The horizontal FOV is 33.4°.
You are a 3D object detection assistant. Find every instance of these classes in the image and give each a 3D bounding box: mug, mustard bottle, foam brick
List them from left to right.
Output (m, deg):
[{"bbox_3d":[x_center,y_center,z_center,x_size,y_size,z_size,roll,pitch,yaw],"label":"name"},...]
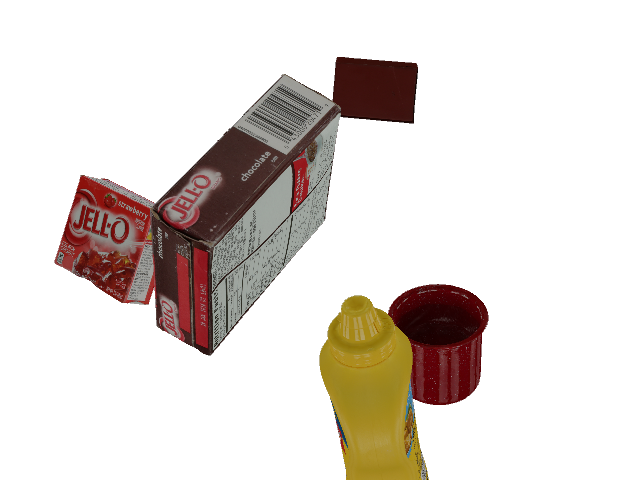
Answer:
[{"bbox_3d":[0.050,-0.140,0.991,0.078,0.051,0.053,6,15,3],"label":"foam brick"},{"bbox_3d":[0.035,0.109,0.687,0.058,0.191,0.096,-5,41,6],"label":"mustard bottle"},{"bbox_3d":[0.115,0.094,1.023,0.093,0.081,0.117,5,37,14],"label":"mug"}]

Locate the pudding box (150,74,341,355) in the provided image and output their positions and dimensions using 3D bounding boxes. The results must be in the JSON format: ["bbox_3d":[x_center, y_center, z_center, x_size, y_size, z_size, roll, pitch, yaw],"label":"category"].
[{"bbox_3d":[-0.036,-0.012,0.522,0.039,0.090,0.113,30,54,16],"label":"pudding box"}]

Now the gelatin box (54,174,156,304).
[{"bbox_3d":[-0.156,-0.002,0.801,0.089,0.073,0.030,25,10,36],"label":"gelatin box"}]
